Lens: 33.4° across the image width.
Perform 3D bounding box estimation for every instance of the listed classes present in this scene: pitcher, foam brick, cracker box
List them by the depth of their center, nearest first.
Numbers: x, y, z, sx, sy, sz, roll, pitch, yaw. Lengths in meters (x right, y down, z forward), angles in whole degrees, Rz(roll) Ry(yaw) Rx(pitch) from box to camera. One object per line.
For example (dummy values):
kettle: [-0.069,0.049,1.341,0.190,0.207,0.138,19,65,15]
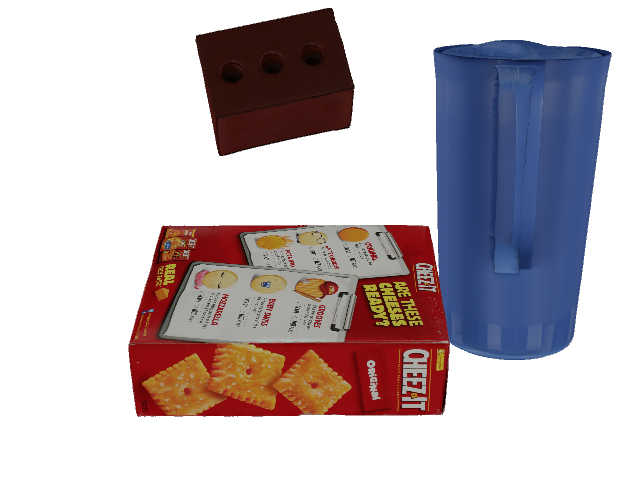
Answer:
foam brick: [-0.025,-0.087,0.588,0.078,0.053,0.051,-13,-17,-4]
cracker box: [-0.021,0.056,0.783,0.213,0.072,0.164,0,30,0]
pitcher: [0.150,-0.032,0.832,0.149,0.243,0.145,-10,18,-33]
